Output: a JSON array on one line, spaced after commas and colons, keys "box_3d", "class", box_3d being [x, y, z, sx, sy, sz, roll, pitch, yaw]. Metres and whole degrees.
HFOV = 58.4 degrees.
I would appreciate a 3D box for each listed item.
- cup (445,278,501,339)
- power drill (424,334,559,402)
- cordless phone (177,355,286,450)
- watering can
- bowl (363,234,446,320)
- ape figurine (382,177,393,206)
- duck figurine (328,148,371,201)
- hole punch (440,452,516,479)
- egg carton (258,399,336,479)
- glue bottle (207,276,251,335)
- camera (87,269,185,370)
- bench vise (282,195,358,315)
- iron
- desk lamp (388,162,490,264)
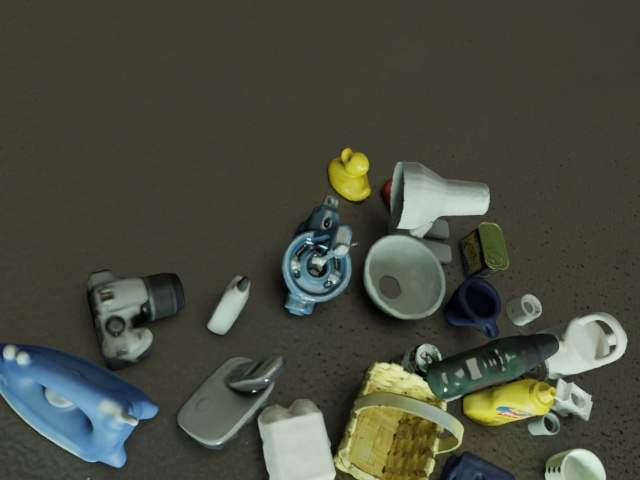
[{"box_3d": [0.288, 0.140, 1.093, 0.092, 0.094, 0.117, -17, 74, -28], "class": "cup"}, {"box_3d": [0.262, 0.221, 0.977, 0.230, 0.208, 0.075, -11, 71, -26], "class": "power drill"}, {"box_3d": [-0.122, 0.225, 0.828, 0.094, 0.184, 0.148, 41, 58, 0], "class": "cordless phone"}, {"box_3d": [0.508, 0.195, 1.100, 0.173, 0.193, 0.101, -26, 78, -30], "class": "watering can"}, {"box_3d": [0.146, 0.078, 1.075, 0.168, 0.074, 0.167, 9, 63, -18], "class": "bowl"}, {"box_3d": [0.174, -0.106, 1.164, 0.076, 0.092, 0.078, 43, 58, 2], "class": "ape figurine"}, {"box_3d": [0.069, -0.135, 1.138, 0.078, 0.086, 0.104, -30, 80, -31], "class": "duck figurine"}, {"box_3d": [0.255, 0.418, 0.949, 0.101, 0.091, 0.109, 36, 58, -3], "class": "hole punch"}, {"box_3d": [-0.036, 0.326, 0.884, 0.107, 0.069, 0.150, -6, 69, -25], "class": "egg carton"}, {"box_3d": [-0.135, 0.091, 0.894, 0.037, 0.173, 0.078, 25, 59, -9], "class": "glue bottle"}, {"box_3d": [-0.273, 0.106, 0.872, 0.137, 0.100, 0.143, -13, 72, -27], "class": "camera"}, {"box_3d": [-0.002, 0.003, 0.963, 0.122, 0.219, 0.207, 3, 65, -21], "class": "bench vise"}, {"box_3d": [-0.350, 0.198, 0.772, 0.258, 0.141, 0.119, 32, 58, -6], "class": "iron"}, {"box_3d": [0.205, -0.053, 1.080, 0.204, 0.213, 0.118, 9, 63, -18], "class": "desk lamp"}]
